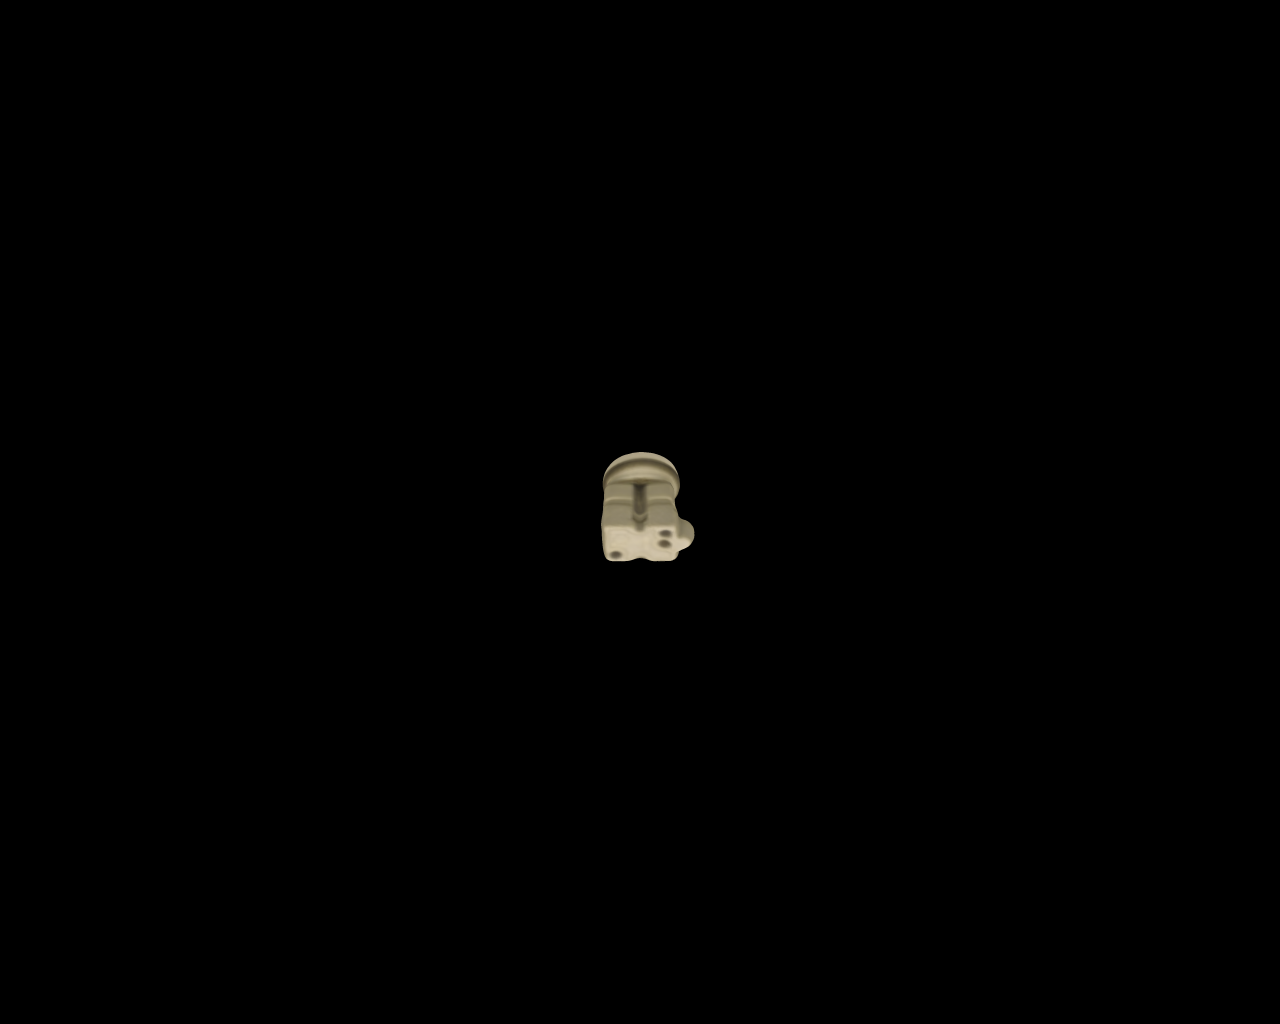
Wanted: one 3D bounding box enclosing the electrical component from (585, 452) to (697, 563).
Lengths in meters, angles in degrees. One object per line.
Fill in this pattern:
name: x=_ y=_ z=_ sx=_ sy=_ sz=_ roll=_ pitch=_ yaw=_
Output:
electrical component: x=0.001 y=-0.003 z=0.650 sx=0.066 sy=0.055 sz=0.048 roll=0 pitch=-39 yaw=0
